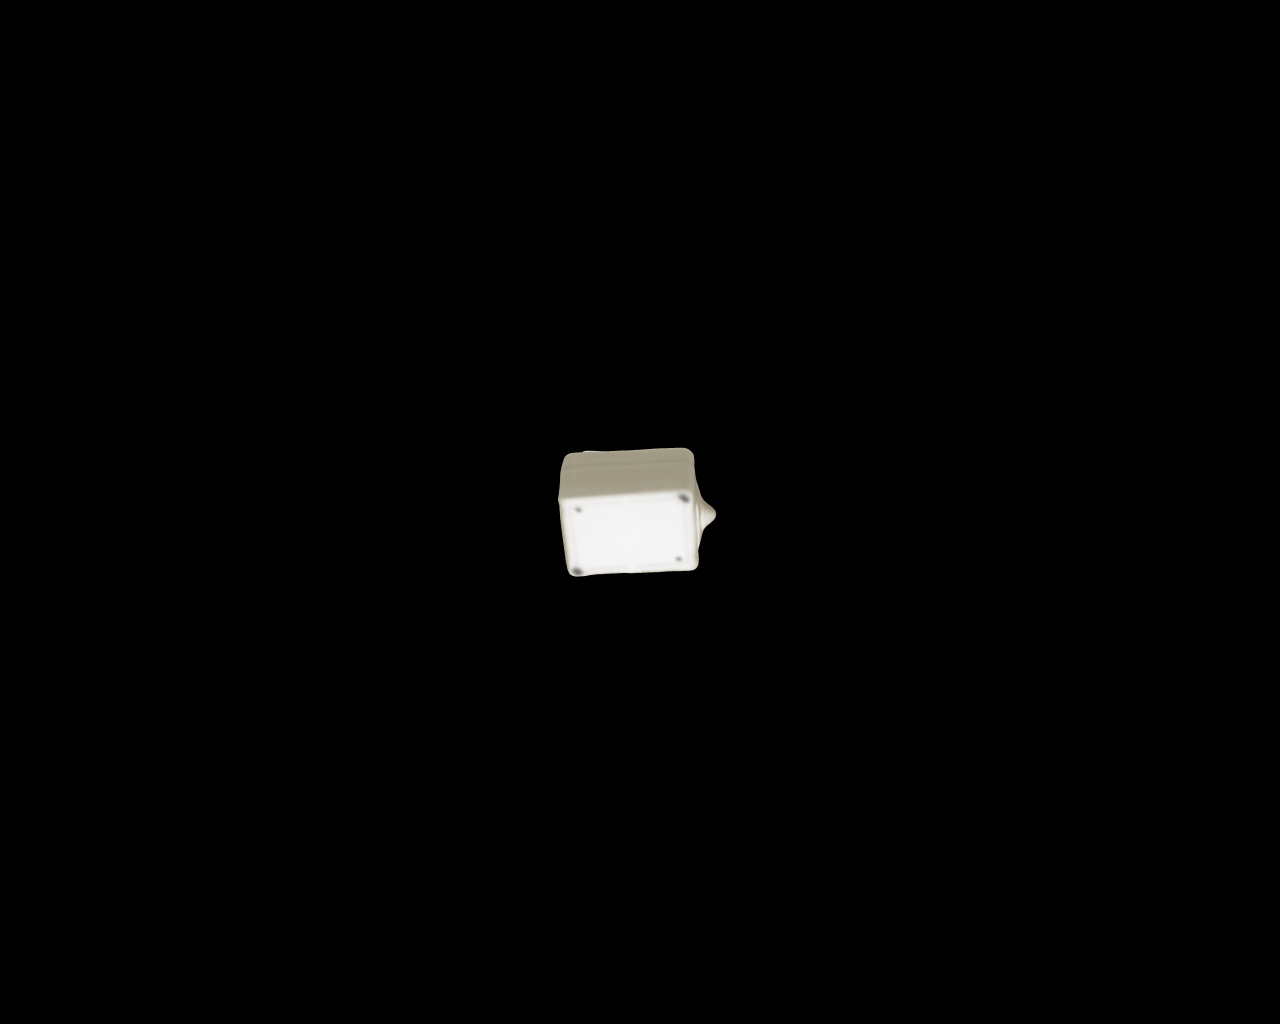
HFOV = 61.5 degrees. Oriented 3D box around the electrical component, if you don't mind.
[{"bbox_3d":[0.001,-0.003,0.650,0.096,0.061,0.061,-3,35,2],"label":"electrical component"}]
